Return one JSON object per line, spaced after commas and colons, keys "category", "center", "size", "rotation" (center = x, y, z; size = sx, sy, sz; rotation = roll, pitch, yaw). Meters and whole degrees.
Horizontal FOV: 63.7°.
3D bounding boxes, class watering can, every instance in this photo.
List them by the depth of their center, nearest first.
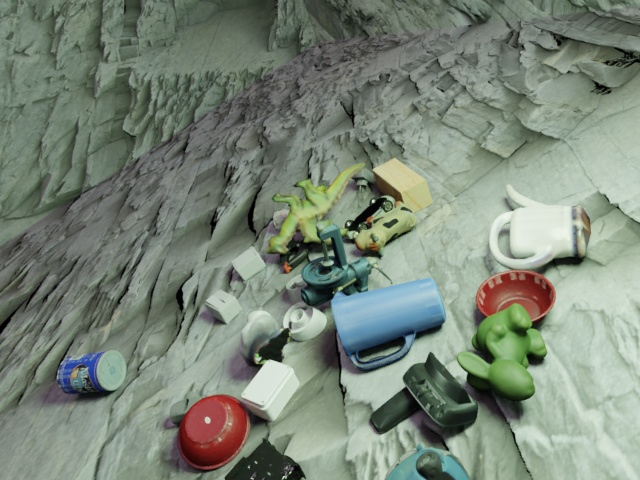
{"category": "watering can", "center": [0.535, -0.047, 1.258], "size": [0.224, 0.102, 0.355], "rotation": [-2, 37, 28]}

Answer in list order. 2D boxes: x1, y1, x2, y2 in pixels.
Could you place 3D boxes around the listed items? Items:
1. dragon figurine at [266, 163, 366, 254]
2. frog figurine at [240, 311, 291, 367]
{"category": "dragon figurine", "center": [0.005, -0.080, 1.584], "size": [0.411, 0.120, 0.247], "rotation": [-27, 58, -3]}
{"category": "frog figurine", "center": [-0.150, 0.229, 1.250], "size": [0.123, 0.135, 0.161], "rotation": [-18, 29, -25]}
